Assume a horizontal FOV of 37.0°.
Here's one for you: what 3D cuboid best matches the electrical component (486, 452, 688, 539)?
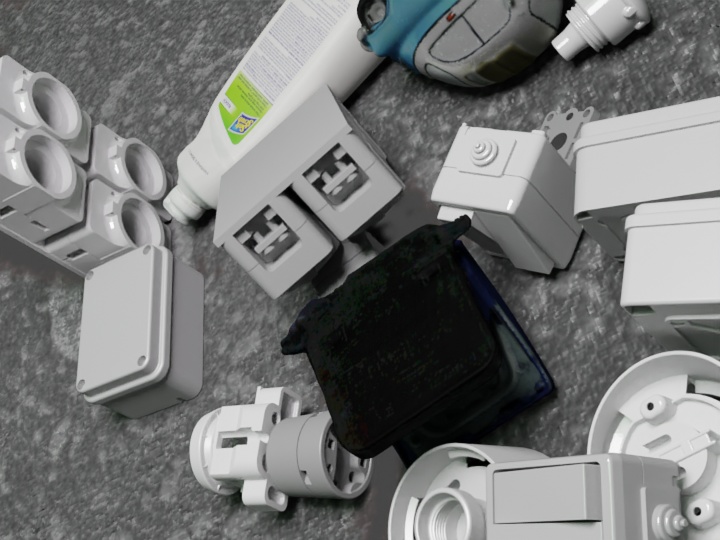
[{"bbox_3d":[0.108,0.121,0.512,0.096,0.061,0.061,-18,66,49],"label":"electrical component"}]

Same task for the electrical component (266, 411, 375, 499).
[{"bbox_3d":[-0.026,0.116,0.674,0.047,0.055,0.055,-11,59,36],"label":"electrical component"}]

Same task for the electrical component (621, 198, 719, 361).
[{"bbox_3d":[0.199,0.010,0.532,0.109,0.109,0.056,-3,66,35],"label":"electrical component"}]

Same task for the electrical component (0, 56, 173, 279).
[{"bbox_3d":[-0.224,-0.069,0.833,0.060,0.186,0.105,-22,54,25],"label":"electrical component"}]

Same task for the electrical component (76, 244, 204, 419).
[{"bbox_3d":[-0.166,0.046,0.813,0.078,0.057,0.113,-22,54,25],"label":"electrical component"}]

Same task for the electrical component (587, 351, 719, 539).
[{"bbox_3d":[0.163,0.095,0.538,0.099,0.064,0.099,-17,60,33],"label":"electrical component"}]

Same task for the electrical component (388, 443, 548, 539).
[{"bbox_3d":[0.067,0.144,0.599,0.099,0.064,0.099,-19,62,41],"label":"electrical component"}]

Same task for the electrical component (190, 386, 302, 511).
[{"bbox_3d":[-0.073,0.118,0.705,0.057,0.058,0.078,-8,60,29],"label":"electrical component"}]

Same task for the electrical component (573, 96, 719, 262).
[{"bbox_3d":[0.183,-0.050,0.599,0.113,0.078,0.057,-8,64,33],"label":"electrical component"}]

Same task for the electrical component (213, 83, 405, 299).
[{"bbox_3d":[-0.036,-0.056,0.722,0.105,0.060,0.186,-41,17,7],"label":"electrical component"}]

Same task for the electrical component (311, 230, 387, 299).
[{"bbox_3d":[0.000,0.000,0.712,0.047,0.066,0.076,-37,47,13],"label":"electrical component"}]

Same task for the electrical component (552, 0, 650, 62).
[{"bbox_3d":[0.156,-0.164,0.708,0.062,0.048,0.048,-40,48,21],"label":"electrical component"}]

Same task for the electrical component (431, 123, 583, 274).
[{"bbox_3d":[0.089,-0.044,0.651,0.062,0.096,0.061,13,73,40],"label":"electrical component"}]
